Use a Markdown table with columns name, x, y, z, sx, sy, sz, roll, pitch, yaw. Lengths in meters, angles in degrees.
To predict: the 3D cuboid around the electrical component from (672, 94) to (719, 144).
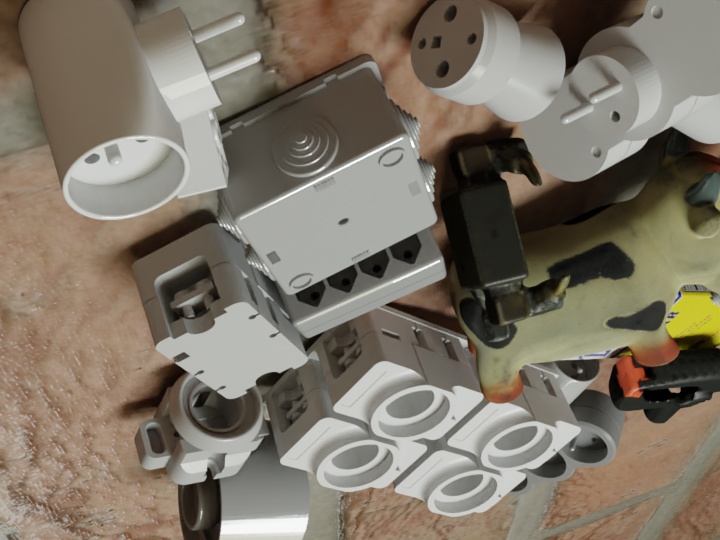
| name | x | y | z | sx | sy | sz | roll | pitch | yaw |
| --- | --- | --- | --- | --- | --- | --- | --- | --- | --- |
| electrical component | 0.163 | -0.094 | 0.540 | 0.043 | 0.043 | 0.081 | -41 | 147 | 28 |

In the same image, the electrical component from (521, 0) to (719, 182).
| name | x | y | z | sx | sy | sz | roll | pitch | yaw |
| --- | --- | --- | --- | --- | --- | --- | --- | --- | --- |
| electrical component | 0.117 | -0.082 | 0.474 | 0.074 | 0.052 | 0.138 | -28 | 175 | -35 |

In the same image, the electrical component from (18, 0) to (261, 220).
| name | x | y | z | sx | sy | sz | roll | pitch | yaw |
| --- | --- | --- | --- | --- | --- | --- | --- | --- | --- |
| electrical component | -0.074 | -0.067 | 0.379 | 0.079 | 0.077 | 0.044 | -23 | 151 | -1 |

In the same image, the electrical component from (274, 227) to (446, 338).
| name | x | y | z | sx | sy | sz | roll | pitch | yaw |
| --- | --- | --- | --- | --- | --- | --- | --- | --- | --- |
| electrical component | 0.000 | 0.000 | 0.578 | 0.083 | 0.047 | 0.075 | -24 | 165 | 1 |

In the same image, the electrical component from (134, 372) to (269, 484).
| name | x | y | z | sx | sy | sz | roll | pitch | yaw |
| --- | --- | --- | --- | --- | --- | --- | --- | --- | --- |
| electrical component | -0.092 | 0.092 | 0.654 | 0.078 | 0.058 | 0.057 | -6 | 150 | -28 |

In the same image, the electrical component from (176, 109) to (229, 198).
| name | x | y | z | sx | sy | sz | roll | pitch | yaw |
| --- | --- | --- | --- | --- | --- | --- | --- | --- | --- |
| electrical component | -0.084 | -0.048 | 0.430 | 0.055 | 0.066 | 0.048 | -14 | 105 | -2 |

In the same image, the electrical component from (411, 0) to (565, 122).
| name | x | y | z | sx | sy | sz | roll | pitch | yaw |
| --- | --- | --- | --- | --- | --- | --- | --- | --- | --- |
| electrical component | 0.055 | -0.092 | 0.466 | 0.055 | 0.045 | 0.045 | 10 | 137 | -44 |

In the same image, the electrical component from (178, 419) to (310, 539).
| name | x | y | z | sx | sy | sz | roll | pitch | yaw |
| --- | --- | --- | --- | --- | --- | --- | --- | --- | --- |
| electrical component | -0.083 | 0.150 | 0.716 | 0.064 | 0.099 | 0.099 | 1 | 143 | -27 |

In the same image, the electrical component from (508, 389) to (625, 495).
| name | x | y | z | sx | sy | sz | roll | pitch | yaw |
| --- | --- | --- | --- | --- | --- | --- | --- | --- | --- |
| electrical component | 0.163 | 0.134 | 0.906 | 0.052 | 0.073 | 0.138 | 45 | 134 | -14 |

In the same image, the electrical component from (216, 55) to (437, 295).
| name | x | y | z | sx | sy | sz | roll | pitch | yaw |
| --- | --- | --- | --- | --- | --- | --- | --- | --- | --- |
| electrical component | -0.016 | -0.040 | 0.499 | 0.100 | 0.048 | 0.099 | -26 | 152 | 1 |

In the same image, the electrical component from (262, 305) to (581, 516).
| name | x | y | z | sx | sy | sz | roll | pitch | yaw |
| --- | --- | --- | --- | --- | --- | --- | --- | --- | --- |
| electrical component | 0.045 | 0.098 | 0.708 | 0.186 | 0.060 | 0.105 | 22 | 124 | -36 |

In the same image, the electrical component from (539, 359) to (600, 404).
| name | x | y | z | sx | sy | sz | roll | pitch | yaw |
| --- | --- | --- | --- | --- | --- | --- | --- | --- | --- |
| electrical component | 0.131 | 0.089 | 0.823 | 0.079 | 0.043 | 0.077 | -5 | 146 | -30 |

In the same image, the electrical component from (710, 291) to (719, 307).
| name | x | y | z | sx | sy | sz | roll | pitch | yaw |
| --- | --- | --- | --- | --- | --- | --- | --- | --- | --- |
| electrical component | 0.254 | -0.022 | 0.671 | 0.100 | 0.099 | 0.048 | -31 | 163 | 13 |

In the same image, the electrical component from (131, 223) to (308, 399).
| name | x | y | z | sx | sy | sz | roll | pitch | yaw |
| --- | --- | --- | --- | --- | --- | --- | --- | --- | --- |
| electrical component | -0.071 | 0.019 | 0.548 | 0.050 | 0.055 | 0.089 | -27 | 151 | 7 |
